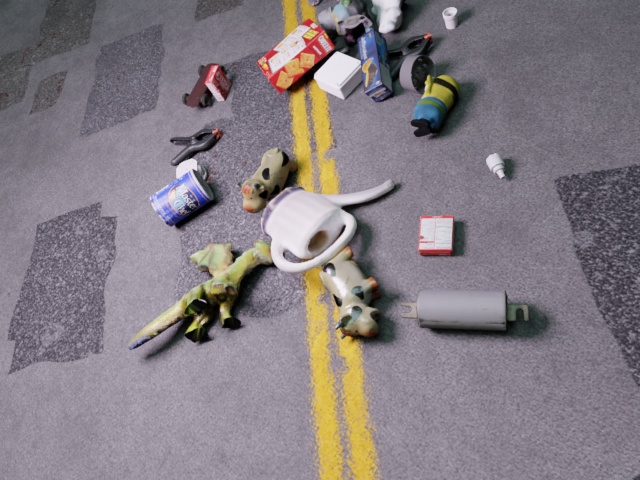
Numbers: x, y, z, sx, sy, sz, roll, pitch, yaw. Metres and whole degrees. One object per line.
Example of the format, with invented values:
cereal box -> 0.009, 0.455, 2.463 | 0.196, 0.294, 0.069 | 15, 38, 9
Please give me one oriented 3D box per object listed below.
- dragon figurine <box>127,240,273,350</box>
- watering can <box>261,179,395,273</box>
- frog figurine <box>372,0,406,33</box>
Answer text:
dragon figurine -> -0.284, 0.109, 1.267 | 0.409, 0.119, 0.249 | -19, 39, 8
watering can -> 0.004, -0.062, 1.239 | 0.227, 0.101, 0.352 | 31, 63, 34
frog figurine -> 0.198, -0.692, 1.533 | 0.160, 0.121, 0.138 | -61, 25, -8
